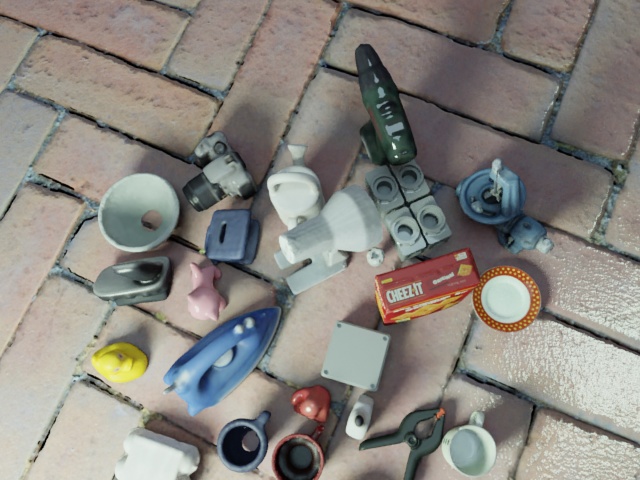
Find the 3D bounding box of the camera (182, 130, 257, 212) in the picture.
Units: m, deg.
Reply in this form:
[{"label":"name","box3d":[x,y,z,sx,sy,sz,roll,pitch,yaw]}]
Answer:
[{"label":"camera","box3d":[-0.221,-0.134,1.173,0.137,0.101,0.143,-34,76,-4]}]

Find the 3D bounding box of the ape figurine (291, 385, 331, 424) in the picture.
[{"label":"ape figurine","box3d":[-0.015,0.303,1.052,0.076,0.092,0.077,-35,76,-4]}]

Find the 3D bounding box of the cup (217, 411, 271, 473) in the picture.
[{"label":"cup","box3d":[-0.125,0.359,1.045,0.091,0.095,0.118,36,81,12]}]

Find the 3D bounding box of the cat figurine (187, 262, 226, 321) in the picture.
[{"label":"cat figurine","box3d":[-0.227,0.103,1.105,0.067,0.118,0.128,-16,75,1]}]

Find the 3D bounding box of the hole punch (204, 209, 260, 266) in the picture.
[{"label":"hole punch","box3d":[-0.180,-0.006,1.143,0.101,0.091,0.109,6,76,6]}]

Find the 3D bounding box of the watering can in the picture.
[{"label":"watering can","box3d":[-0.049,-0.100,1.103,0.101,0.194,0.173,-19,75,0]}]

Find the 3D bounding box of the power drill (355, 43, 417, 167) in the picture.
[{"label":"power drill","box3d":[0.120,-0.237,1.117,0.075,0.208,0.229,-21,75,-1]}]

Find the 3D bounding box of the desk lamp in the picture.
[{"label":"desk lamp","box3d":[0.010,0.004,1.062,0.203,0.213,0.118,-29,75,-3]}]

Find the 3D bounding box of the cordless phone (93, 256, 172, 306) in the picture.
[{"label":"cordless phone","box3d":[-0.372,0.066,1.091,0.147,0.185,0.094,-12,75,2]}]

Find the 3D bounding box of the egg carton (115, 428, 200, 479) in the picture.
[{"label":"egg carton","box3d":[-0.300,0.416,1.057,0.150,0.069,0.107,15,78,8]}]

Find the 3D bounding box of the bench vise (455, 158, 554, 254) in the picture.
[{"label":"bench vise","box3d":[0.354,-0.071,1.051,0.207,0.220,0.121,27,80,11]}]

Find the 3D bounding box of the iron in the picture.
[{"label":"iron","box3d":[-0.180,0.205,1.064,0.258,0.141,0.118,-43,76,-6]}]

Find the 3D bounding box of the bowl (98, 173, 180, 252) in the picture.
[{"label":"bowl","box3d":[-0.360,-0.049,1.176,0.167,0.075,0.167,-1,76,4]}]

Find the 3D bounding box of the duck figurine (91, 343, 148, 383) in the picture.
[{"label":"duck figurine","box3d":[-0.396,0.235,1.102,0.104,0.086,0.077,8,77,7]}]

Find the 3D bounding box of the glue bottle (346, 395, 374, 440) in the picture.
[{"label":"glue bottle","box3d":[0.070,0.312,1.001,0.037,0.173,0.078,17,78,9]}]
